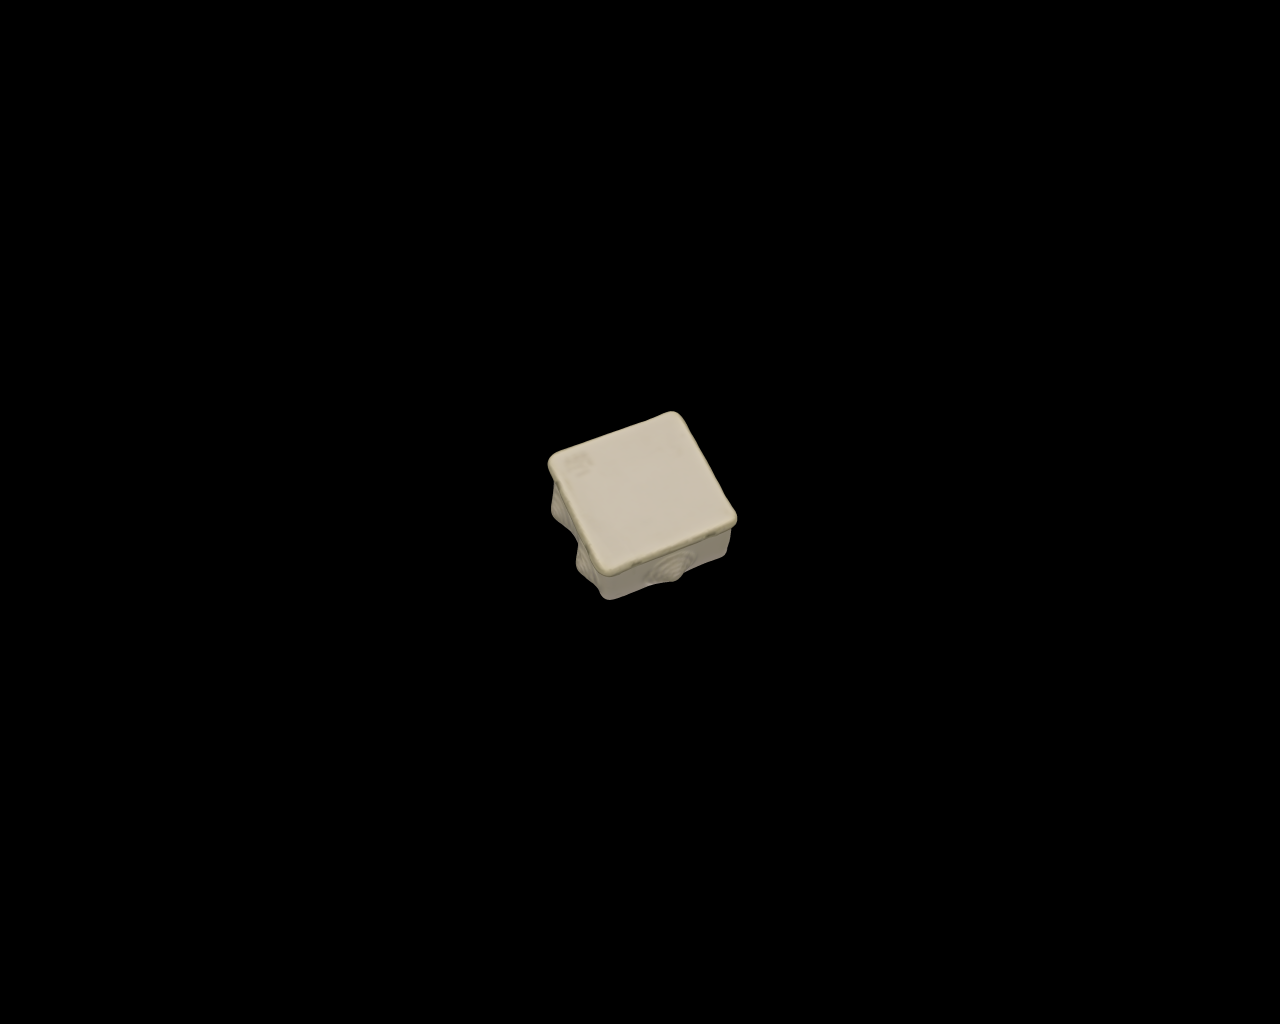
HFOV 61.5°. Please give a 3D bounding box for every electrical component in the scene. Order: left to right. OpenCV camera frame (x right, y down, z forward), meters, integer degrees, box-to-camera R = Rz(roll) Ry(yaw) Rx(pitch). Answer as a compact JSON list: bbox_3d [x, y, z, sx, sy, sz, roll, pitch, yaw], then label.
[{"bbox_3d":[0.001,-0.003,0.650,0.100,0.100,0.048,-21,-28,-12],"label":"electrical component"}]
